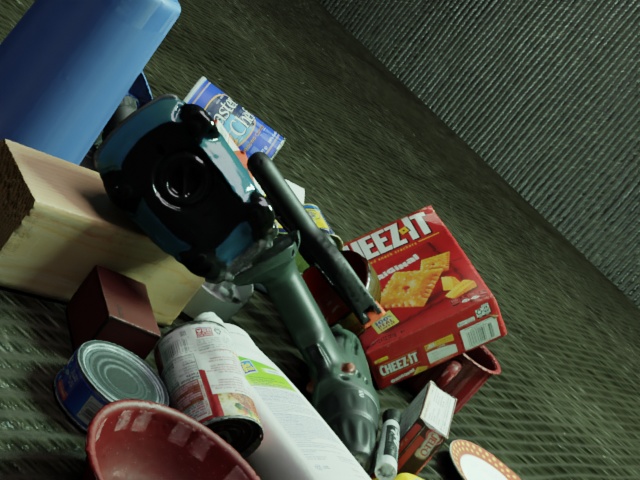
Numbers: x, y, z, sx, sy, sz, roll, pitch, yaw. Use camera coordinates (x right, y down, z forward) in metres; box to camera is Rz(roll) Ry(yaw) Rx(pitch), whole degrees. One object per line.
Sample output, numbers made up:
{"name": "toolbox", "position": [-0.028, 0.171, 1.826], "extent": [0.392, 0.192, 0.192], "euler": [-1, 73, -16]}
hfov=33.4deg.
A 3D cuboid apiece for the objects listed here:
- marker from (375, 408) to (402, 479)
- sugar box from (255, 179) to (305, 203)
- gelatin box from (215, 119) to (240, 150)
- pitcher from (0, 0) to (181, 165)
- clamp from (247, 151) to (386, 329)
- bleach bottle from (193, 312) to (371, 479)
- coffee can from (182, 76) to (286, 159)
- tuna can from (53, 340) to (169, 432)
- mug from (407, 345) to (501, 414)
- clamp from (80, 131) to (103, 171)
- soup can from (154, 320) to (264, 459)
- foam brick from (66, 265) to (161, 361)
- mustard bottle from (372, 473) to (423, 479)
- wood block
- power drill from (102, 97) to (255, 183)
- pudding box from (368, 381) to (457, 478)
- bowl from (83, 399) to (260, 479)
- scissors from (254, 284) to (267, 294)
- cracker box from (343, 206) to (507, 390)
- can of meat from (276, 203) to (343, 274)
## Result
{"name": "marker", "position": [0.063, 0.184, 0.970], "extent": [0.020, 0.020, 0.121], "euler": [38, 16, -4]}
{"name": "sugar box", "position": [-0.097, -0.052, 1.327], "extent": [0.176, 0.048, 0.093], "euler": [29, 51, -38]}
{"name": "gelatin box", "position": [-0.147, -0.113, 1.349], "extent": [0.089, 0.073, 0.030], "euler": [56, 31, -58]}
{"name": "pitcher", "position": [-0.234, -0.151, 1.008], "extent": [0.145, 0.243, 0.149], "euler": [43, 10, 19]}
{"name": "clamp", "position": [-0.007, 0.001, 1.123], "extent": [0.210, 0.036, 0.164], "euler": [51, -4, 19]}
{"name": "bleach bottle", "position": [-0.044, 0.153, 0.926], "extent": [0.102, 0.068, 0.251], "euler": [22, 21, -45]}
{"name": "coffee can", "position": [-0.132, -0.137, 1.436], "extent": [0.140, 0.103, 0.102], "euler": [37, 17, -7]}
{"name": "tuna can", "position": [-0.159, 0.117, 0.821], "extent": [0.086, 0.034, 0.086], "euler": [35, 17, -12]}
{"name": "mug", "position": [0.156, 0.161, 1.293], "extent": [0.093, 0.082, 0.117], "euler": [40, 16, 6]}
{"name": "clamp", "position": [-0.250, -0.082, 1.155], "extent": [0.120, 0.039, 0.171], "euler": [47, 23, 21]}
{"name": "soup can", "position": [-0.091, 0.124, 0.860], "extent": [0.068, 0.069, 0.102], "euler": [24, 31, -41]}
{"name": "foam brick", "position": [-0.174, 0.068, 0.890], "extent": [0.052, 0.051, 0.078], "euler": [27, 20, -32]}
{"name": "mustard bottle", "position": [0.102, 0.260, 0.954], "extent": [0.191, 0.058, 0.096], "euler": [31, 24, -25]}
{"name": "wood block", "position": [-0.203, -0.001, 0.942], "extent": [0.205, 0.090, 0.091], "euler": [21, 24, -48]}
{"name": "power drill", "position": [-0.157, -0.075, 1.183], "extent": [0.187, 0.057, 0.184], "euler": [8, 60, -47]}
{"name": "pudding box", "position": [0.090, 0.196, 1.044], "extent": [0.039, 0.090, 0.113], "euler": [38, 16, 0]}
{"name": "bowl", "position": [-0.103, 0.184, 0.724], "extent": [0.162, 0.055, 0.162], "euler": [35, 17, -12]}
{"name": "scissors", "position": [-0.121, 0.006, 1.232], "extent": [0.201, 0.016, 0.096], "euler": [28, 19, -31]}
{"name": "cracker box", "position": [0.105, 0.063, 1.290], "extent": [0.214, 0.164, 0.072], "euler": [-116, -177, -54]}
{"name": "can of meat", "position": [-0.035, -0.003, 1.263], "extent": [0.102, 0.057, 0.084], "euler": [1, 30, -20]}
